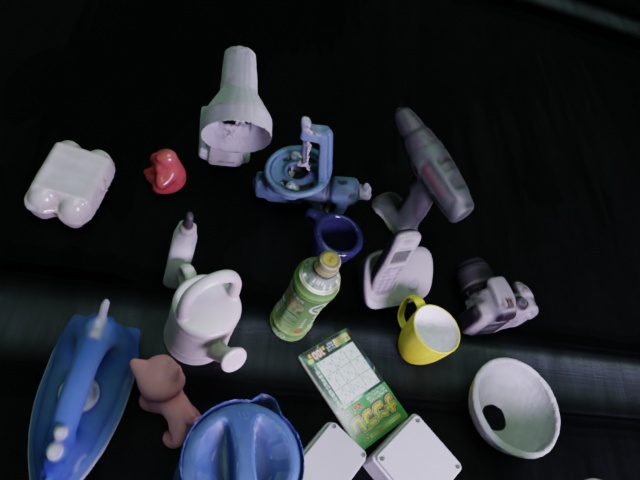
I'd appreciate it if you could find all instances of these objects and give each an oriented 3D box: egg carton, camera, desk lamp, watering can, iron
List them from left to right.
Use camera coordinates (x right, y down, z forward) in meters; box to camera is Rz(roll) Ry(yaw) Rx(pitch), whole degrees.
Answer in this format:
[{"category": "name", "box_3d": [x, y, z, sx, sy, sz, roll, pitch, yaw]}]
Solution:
[{"category": "egg carton", "box_3d": [-0.403, -0.092, 0.934, 0.107, 0.069, 0.150, 17, 54, -11]}, {"category": "iron", "box_3d": [-0.310, 0.205, 0.734, 0.119, 0.141, 0.258, 15, 54, -12]}, {"category": "watering can", "box_3d": [-0.159, 0.107, 0.825, 0.173, 0.194, 0.101, 41, 53, 7]}, {"category": "desk lamp", "box_3d": [-0.159, -0.224, 1.028, 0.118, 0.213, 0.203, 5, 57, -19]}, {"category": "camera", "box_3d": [0.326, 0.097, 1.086, 0.143, 0.100, 0.136, -5, 61, -25]}]

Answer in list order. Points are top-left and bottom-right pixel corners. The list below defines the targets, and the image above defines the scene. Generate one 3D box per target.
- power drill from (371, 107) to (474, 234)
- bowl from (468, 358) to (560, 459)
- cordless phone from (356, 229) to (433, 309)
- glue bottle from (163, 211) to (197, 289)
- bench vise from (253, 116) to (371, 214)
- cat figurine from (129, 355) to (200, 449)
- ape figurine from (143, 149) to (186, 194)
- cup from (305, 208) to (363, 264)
[{"category": "power drill", "box_3d": [0.182, -0.109, 1.094, 0.076, 0.208, 0.229, -29, 72, -33]}, {"category": "bowl", "box_3d": [0.315, 0.291, 0.972, 0.168, 0.074, 0.167, 11, 56, -15]}, {"category": "cordless phone", "box_3d": [0.152, 0.040, 1.000, 0.148, 0.185, 0.094, -10, 63, -27]}, {"category": "glue bottle", "box_3d": [-0.211, 0.007, 0.883, 0.037, 0.173, 0.078, 12, 55, -14]}, {"category": "bench vise", "box_3d": [0.000, -0.134, 1.030, 0.208, 0.219, 0.121, -1, 59, -22]}, {"category": "cat figurine", "box_3d": [-0.206, 0.211, 0.787, 0.067, 0.117, 0.127, -33, 75, -35]}, {"category": "ape figurine", "box_3d": [-0.269, -0.126, 0.996, 0.076, 0.092, 0.078, 14, 54, -13]}, {"category": "cup", "box_3d": [0.009, 0.004, 1.023, 0.117, 0.095, 0.092, 41, 53, 7]}]
